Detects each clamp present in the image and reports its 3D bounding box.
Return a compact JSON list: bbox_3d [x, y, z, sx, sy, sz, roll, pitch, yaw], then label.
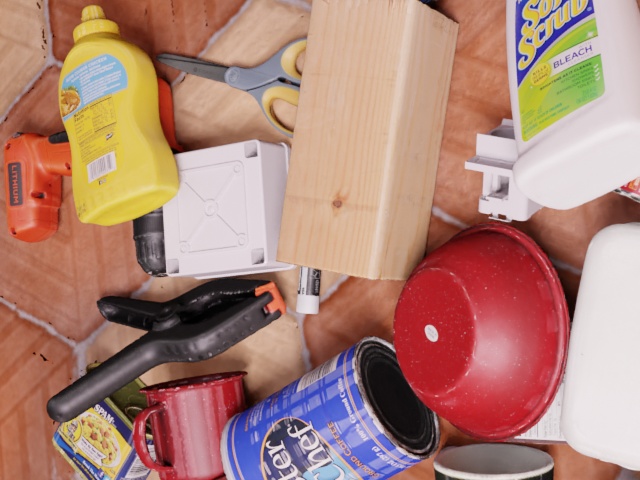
[{"bbox_3d":[-0.129,0.073,0.929,0.210,0.164,0.036,-21,118,11],"label":"clamp"}]

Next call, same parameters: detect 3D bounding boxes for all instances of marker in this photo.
[{"bbox_3d":[-0.006,0.001,0.895,0.020,0.020,0.121,5,90,31],"label":"marker"}]

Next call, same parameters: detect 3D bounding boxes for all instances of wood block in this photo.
[{"bbox_3d":[0.037,-0.077,0.832,0.091,0.090,0.206,10,93,30],"label":"wood block"}]

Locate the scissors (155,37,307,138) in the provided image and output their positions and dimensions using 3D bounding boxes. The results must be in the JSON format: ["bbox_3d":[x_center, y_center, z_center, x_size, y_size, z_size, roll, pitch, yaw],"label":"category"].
[{"bbox_3d":[-0.058,-0.157,0.936,0.202,0.016,0.096,36,104,27],"label":"scissors"}]

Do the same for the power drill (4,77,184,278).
[{"bbox_3d":[-0.209,-0.047,1.000,0.188,0.057,0.184,-9,79,28],"label":"power drill"}]

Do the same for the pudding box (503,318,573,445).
[{"bbox_3d":[0.186,0.101,0.763,0.114,0.039,0.090,-3,85,33],"label":"pudding box"}]

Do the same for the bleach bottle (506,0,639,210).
[{"bbox_3d":[0.168,-0.152,0.741,0.103,0.068,0.251,-30,51,37],"label":"bleach bottle"}]

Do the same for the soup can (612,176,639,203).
[{"bbox_3d":[0.243,-0.071,0.719,0.069,0.068,0.102,27,102,29],"label":"soup can"}]

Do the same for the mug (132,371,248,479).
[{"bbox_3d":[-0.109,0.160,0.897,0.093,0.117,0.081,-11,87,37],"label":"mug"}]

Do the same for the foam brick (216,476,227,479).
[{"bbox_3d":[-0.062,0.233,0.862,0.051,0.053,0.078,-25,58,12],"label":"foam brick"}]

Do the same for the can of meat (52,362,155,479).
[{"bbox_3d":[-0.189,0.176,0.976,0.102,0.057,0.084,40,110,27],"label":"can of meat"}]

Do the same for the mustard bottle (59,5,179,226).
[{"bbox_3d":[-0.182,-0.115,0.926,0.096,0.058,0.191,-22,73,31],"label":"mustard bottle"}]

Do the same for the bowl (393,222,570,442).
[{"bbox_3d":[0.102,0.066,0.772,0.162,0.055,0.162,-7,82,55],"label":"bowl"}]

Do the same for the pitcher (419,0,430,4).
[{"bbox_3d":[-0.004,-0.268,0.776,0.149,0.242,0.145,8,88,25],"label":"pitcher"}]

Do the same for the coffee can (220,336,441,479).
[{"bbox_3d":[0.007,0.152,0.831,0.140,0.102,0.103,-34,71,25],"label":"coffee can"}]
